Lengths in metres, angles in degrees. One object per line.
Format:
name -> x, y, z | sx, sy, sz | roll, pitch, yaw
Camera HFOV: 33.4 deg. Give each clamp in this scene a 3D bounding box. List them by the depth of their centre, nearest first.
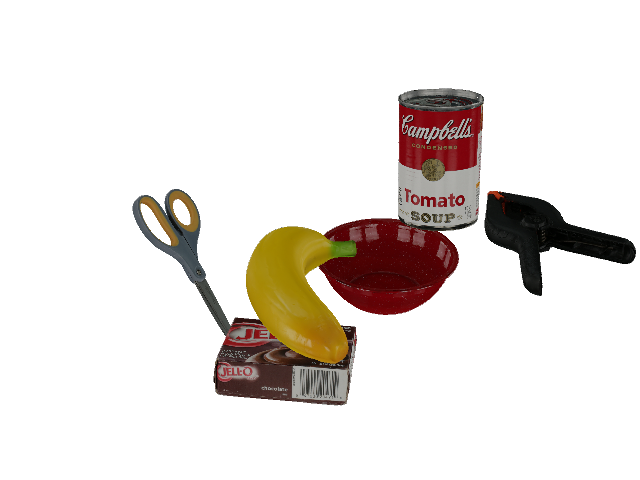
clamp -> 0.228, -0.006, 1.065 | 0.120, 0.039, 0.171 | -8, 33, -15

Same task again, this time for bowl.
bowl -> 0.073, 0.036, 1.199 | 0.162, 0.055, 0.162 | 0, 30, 0

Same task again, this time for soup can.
soup can -> 0.096, -0.066, 0.862 | 0.068, 0.102, 0.068 | -1, 20, 0

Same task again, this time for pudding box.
pudding box -> -0.028, 0.102, 0.914 | 0.113, 0.039, 0.090 | 6, 20, 4

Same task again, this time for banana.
banana -> -0.014, 0.025, 0.675 | 0.069, 0.037, 0.197 | 0, 19, 4

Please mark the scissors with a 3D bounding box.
scissors -> -0.138, 0.022, 1.228 | 0.016, 0.201, 0.096 | -28, 16, 39
